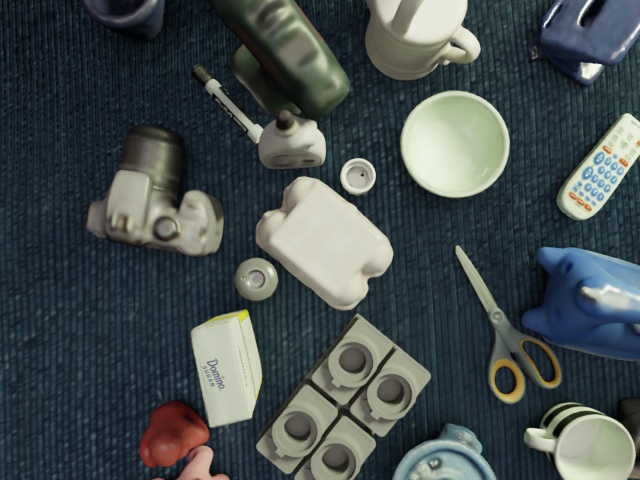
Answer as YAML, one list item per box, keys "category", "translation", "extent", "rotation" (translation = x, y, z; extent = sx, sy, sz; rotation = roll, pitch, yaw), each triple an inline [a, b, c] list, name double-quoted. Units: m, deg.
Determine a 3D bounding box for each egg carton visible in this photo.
- category: "egg carton"
  translation: [0.006, 0.002, 0.662]
  extent: [0.150, 0.069, 0.107]
  rotation: [39, 87, 2]

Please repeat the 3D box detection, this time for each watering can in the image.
- category: "watering can"
  translation: [0.098, -0.255, 0.617]
  extent: [0.173, 0.194, 0.101]
  rotation: [16, 86, 1]

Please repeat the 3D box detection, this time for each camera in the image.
- category: "camera"
  translation: [-0.182, -0.057, 0.648]
  extent: [0.143, 0.101, 0.137]
  rotation: [10, 86, 0]

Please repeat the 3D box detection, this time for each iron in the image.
- category: "iron"
  translation: [0.367, 0.082, 0.625]
  extent: [0.258, 0.141, 0.119]
  rotation: [13, 86, 0]

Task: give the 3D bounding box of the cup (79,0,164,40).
- category: "cup"
  translation: [-0.217, -0.286, 0.665]
  extent: [0.091, 0.095, 0.118]
  rotation: [9, 86, 0]

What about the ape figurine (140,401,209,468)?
- category: "ape figurine"
  translation: [-0.165, 0.223, 0.635]
  extent: [0.078, 0.092, 0.076]
  rotation: [-3, 86, -1]

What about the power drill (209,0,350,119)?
- category: "power drill"
  translation: [-0.061, -0.215, 0.605]
  extent: [0.075, 0.208, 0.229]
  rotation: [-42, 88, -3]

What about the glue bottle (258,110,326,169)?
- category: "glue bottle"
  translation: [-0.032, -0.110, 0.617]
  extent: [0.078, 0.173, 0.037]
  rotation: [-2, 86, 0]

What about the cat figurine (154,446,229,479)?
- category: "cat figurine"
  translation: [-0.167, 0.296, 0.618]
  extent: [0.128, 0.117, 0.067]
  rotation: [-38, 87, -3]

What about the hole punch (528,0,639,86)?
- category: "hole punch"
  translation: [0.315, -0.252, 0.671]
  extent: [0.101, 0.091, 0.109]
  rotation: [33, 87, 2]

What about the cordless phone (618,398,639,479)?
- category: "cordless phone"
  translation: [0.408, 0.229, 0.595]
  extent: [0.147, 0.185, 0.094]
  rotation: [-2, 86, 0]

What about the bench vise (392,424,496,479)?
- category: "bench vise"
  translation: [0.117, 0.302, 0.570]
  extent: [0.121, 0.219, 0.207]
  rotation: [20, 86, 1]
